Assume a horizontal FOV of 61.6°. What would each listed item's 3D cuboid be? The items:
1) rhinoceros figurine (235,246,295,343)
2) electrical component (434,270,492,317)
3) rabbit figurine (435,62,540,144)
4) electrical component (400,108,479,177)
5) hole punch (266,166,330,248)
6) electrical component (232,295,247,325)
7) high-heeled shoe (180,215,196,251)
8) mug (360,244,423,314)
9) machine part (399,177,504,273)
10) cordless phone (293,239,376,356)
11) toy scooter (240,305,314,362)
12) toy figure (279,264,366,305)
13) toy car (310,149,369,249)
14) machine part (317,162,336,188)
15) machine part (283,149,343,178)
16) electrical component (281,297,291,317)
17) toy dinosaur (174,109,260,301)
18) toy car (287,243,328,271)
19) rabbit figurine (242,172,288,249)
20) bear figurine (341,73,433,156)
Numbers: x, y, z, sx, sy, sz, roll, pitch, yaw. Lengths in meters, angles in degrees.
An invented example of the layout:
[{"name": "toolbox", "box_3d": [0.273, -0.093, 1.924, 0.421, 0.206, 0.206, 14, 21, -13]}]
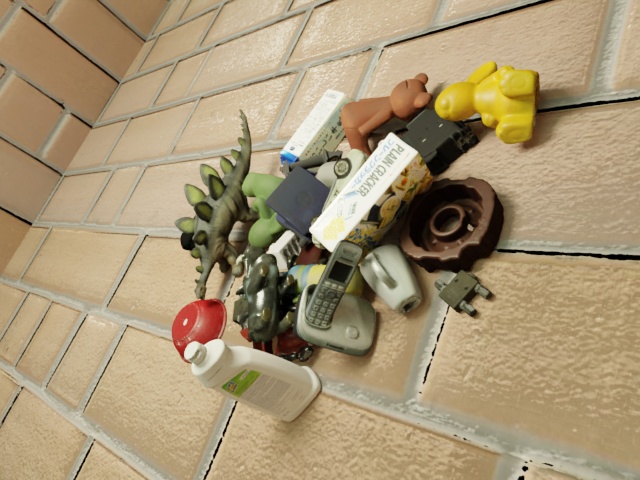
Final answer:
[{"name": "rhinoceros figurine", "box_3d": [-0.104, 0.094, 0.991, 0.112, 0.073, 0.190, -41, 48, 41]}, {"name": "electrical component", "box_3d": [0.225, 0.079, 0.853, 0.063, 0.021, 0.094, -49, 38, 2]}, {"name": "rabbit figurine", "box_3d": [0.293, -0.254, 0.945, 0.173, 0.121, 0.162, -1, 39, 24]}, {"name": "electrical component", "box_3d": [0.223, -0.200, 1.043, 0.115, 0.058, 0.134, -40, 41, 11]}, {"name": "hole punch", "box_3d": [-0.034, -0.073, 1.085, 0.116, 0.092, 0.142, 32, 73, 30]}, {"name": "electrical component", "box_3d": [-0.160, 0.140, 1.163, 0.078, 0.045, 0.102, -19, 49, 32]}, {"name": "high-heeled shoe", "box_3d": [-0.285, -0.073, 1.458, 0.249, 0.086, 0.145, -52, 2, -30]}, {"name": "mug", "box_3d": [0.123, 0.066, 0.904, 0.081, 0.109, 0.107, -36, 54, 6]}, {"name": "machine part", "box_3d": [0.223, -0.026, 0.910, 0.179, 0.056, 0.179, -25, 46, 28]}, {"name": "cordless phone", "box_3d": [0.046, 0.093, 0.897, 0.184, 0.146, 0.089, -64, 21, 15]}, {"name": "toy scooter", "box_3d": [-0.077, 0.196, 1.015, 0.184, 0.075, 0.135, -10, 69, 30]}, {"name": "toy figure", "box_3d": [-0.001, 0.083, 1.000, 0.180, 0.089, 0.082, -2, 84, 26]}, {"name": "toy car", "box_3d": [0.041, -0.075, 1.023, 0.056, 0.073, 0.201, 25, 95, 27]}, {"name": "machine part", "box_3d": [0.078, -0.130, 1.115, 0.243, 0.079, 0.079, 0, 61, 46]}, {"name": "machine part", "box_3d": [-0.015, -0.172, 1.204, 0.139, 0.084, 0.039, -13, 86, 2]}, {"name": "electrical component", "box_3d": [-0.100, 0.113, 1.124, 0.075, 0.047, 0.119, -33, 42, 21]}, {"name": "toy dinosaur", "box_3d": [-0.224, -0.083, 1.278, 0.105, 0.198, 0.471, -4, 60, 38]}, {"name": "toy car", "box_3d": [-0.002, -0.003, 1.115, 0.089, 0.053, 0.202, 6, 66, 24]}, {"name": "rabbit figurine", "box_3d": [-0.102, -0.056, 1.232, 0.159, 0.121, 0.170, 16, 91, 42]}, {"name": "bear figurine", "box_3d": [0.148, -0.264, 1.142, 0.196, 0.131, 0.120, -16, 47, 12]}]
